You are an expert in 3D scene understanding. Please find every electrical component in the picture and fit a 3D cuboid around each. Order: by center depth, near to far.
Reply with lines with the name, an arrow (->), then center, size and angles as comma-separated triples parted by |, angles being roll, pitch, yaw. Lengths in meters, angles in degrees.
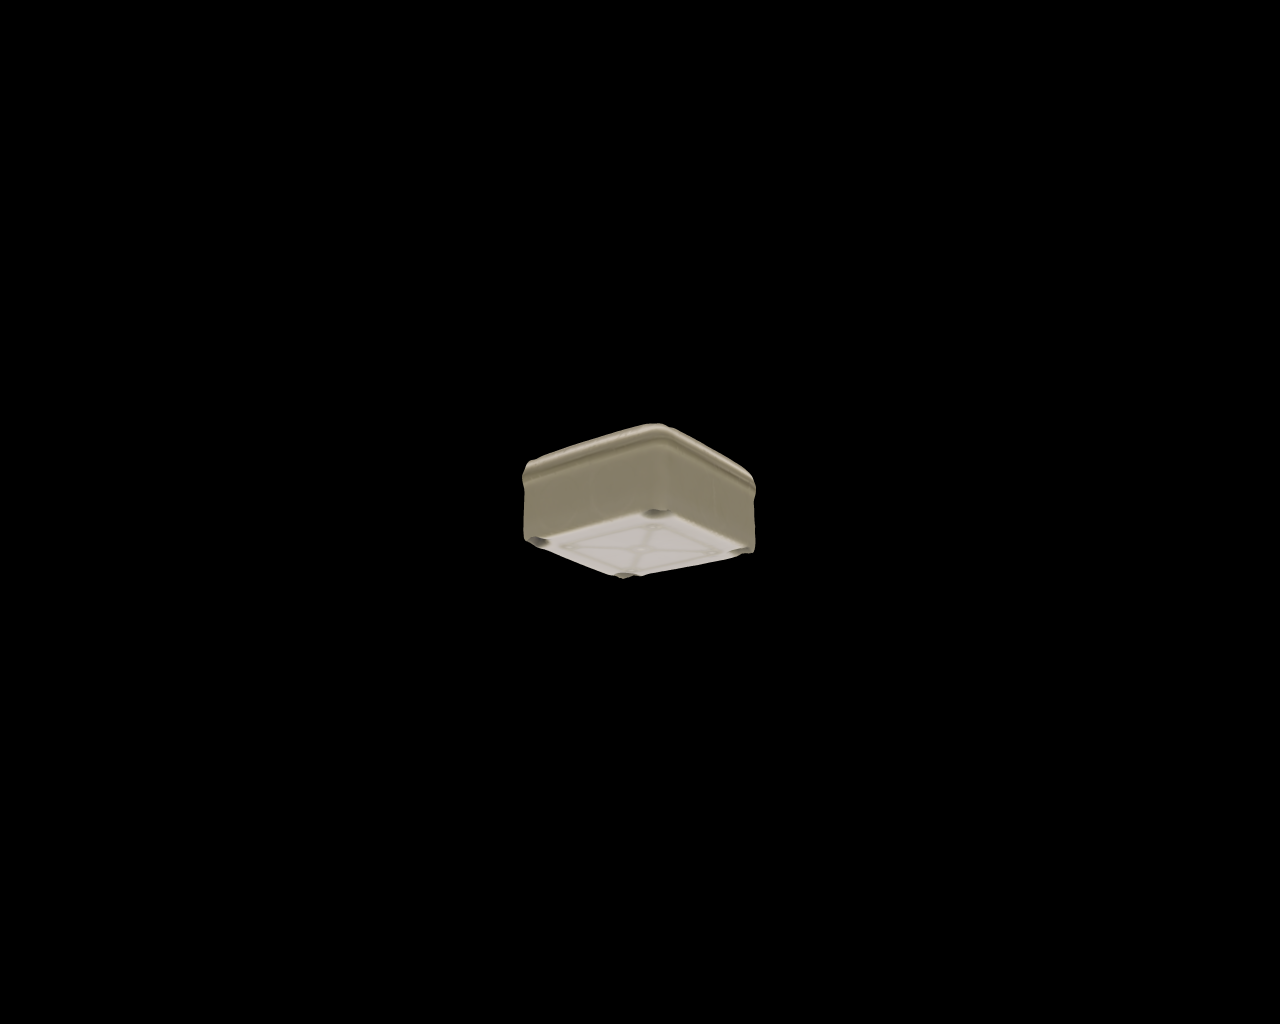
electrical component -> 0.001, -0.003, 0.650 | 0.108, 0.056, 0.108 | -14, -24, 33
